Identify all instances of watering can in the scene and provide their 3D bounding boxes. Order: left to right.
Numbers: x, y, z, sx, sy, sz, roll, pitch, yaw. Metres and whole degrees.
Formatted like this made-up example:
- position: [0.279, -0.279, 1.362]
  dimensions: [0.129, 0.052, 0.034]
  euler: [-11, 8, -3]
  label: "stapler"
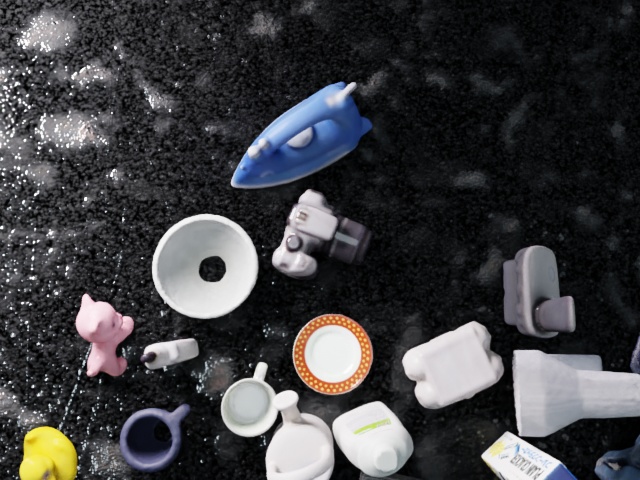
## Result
- position: [-0.033, 0.314, 0.839]
  dimensions: [0.101, 0.194, 0.173]
  euler: [-36, 84, -5]
  label: "watering can"

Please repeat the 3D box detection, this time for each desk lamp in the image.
- position: [0.362, 0.220, 0.847]
  dimensions: [0.203, 0.213, 0.118]
  euler: [-1, 82, 0]
  label: "desk lamp"

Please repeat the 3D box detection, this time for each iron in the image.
- position: [-0.042, -0.170, 0.933]
  dimensions: [0.258, 0.141, 0.118]
  euler: [-33, 83, -5]
  label: "iron"

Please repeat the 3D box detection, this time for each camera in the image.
- position: [0.009, 0.003, 0.930]
  dimensions: [0.137, 0.101, 0.143]
  euler: [22, 82, 3]
  label: "camera"

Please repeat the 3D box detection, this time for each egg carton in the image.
- position: [0.214, 0.203, 0.920]
  dimensions: [0.150, 0.069, 0.107]
  euler: [-25, 83, -4]
  label: "egg carton"

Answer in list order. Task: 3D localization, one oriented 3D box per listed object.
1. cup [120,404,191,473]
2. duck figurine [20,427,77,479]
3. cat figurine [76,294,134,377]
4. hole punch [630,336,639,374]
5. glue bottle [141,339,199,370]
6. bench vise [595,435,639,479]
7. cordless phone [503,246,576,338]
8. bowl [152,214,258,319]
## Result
- position: [-0.241, 0.294, 0.890]
  dimensions: [0.118, 0.095, 0.091]
  euler: [-42, 84, -6]
  label: "cup"
- position: [-0.431, 0.345, 0.885]
  dimensions: [0.077, 0.086, 0.104]
  euler: [-28, 83, -4]
  label: "duck figurine"
- position: [-0.345, 0.152, 0.897]
  dimensions: [0.067, 0.118, 0.128]
  euler: [5, 82, 0]
  label: "cat figurine"
- position: [0.570, 0.182, 0.916]
  dimensions: [0.101, 0.091, 0.109]
  euler: [23, 82, 3]
  label: "hole punch"
- position: [-0.238, 0.174, 0.867]
  dimensions: [0.078, 0.173, 0.037]
  euler: [-15, 82, -2]
  label: "glue bottle"
- position: [0.519, 0.336, 0.829]
  dimensions: [0.121, 0.220, 0.207]
  euler: [28, 83, 4]
  label: "bench vise"
- position: [0.353, 0.078, 0.881]
  dimensions: [0.094, 0.185, 0.147]
  euler: [-3, 82, -1]
  label: "cordless phone"
- position: [-0.180, 0.046, 0.935]
  dimensions: [0.167, 0.075, 0.167]
  euler: [0, 82, -1]
  label: "bowl"
